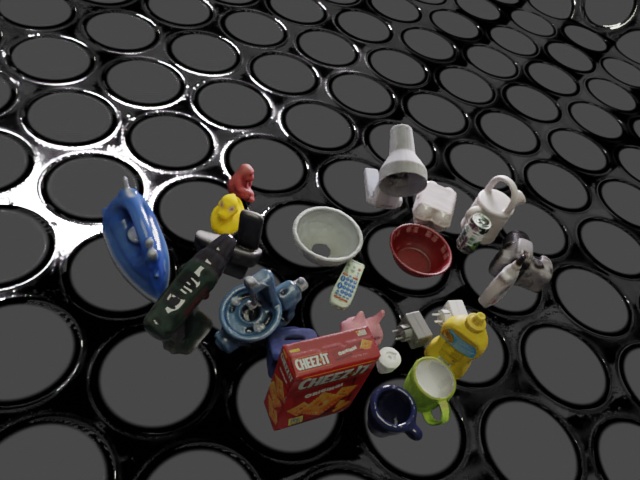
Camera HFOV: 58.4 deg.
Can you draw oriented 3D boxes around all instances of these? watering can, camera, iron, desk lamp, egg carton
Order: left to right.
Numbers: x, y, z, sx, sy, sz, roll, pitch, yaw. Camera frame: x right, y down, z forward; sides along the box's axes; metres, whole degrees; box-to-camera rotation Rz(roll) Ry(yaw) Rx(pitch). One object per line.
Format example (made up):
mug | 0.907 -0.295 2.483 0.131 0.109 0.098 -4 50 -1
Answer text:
iron | -0.369 -0.005 1.185 0.119 0.141 0.257 -16 57 -28
desk lamp | 0.188 -0.174 1.460 0.118 0.213 0.203 7 49 -12
egg carton | 0.304 -0.091 1.524 0.107 0.069 0.150 22 48 1
watering can | 0.455 -0.089 1.487 0.100 0.194 0.173 41 51 18
camera | 0.519 0.040 1.460 0.143 0.101 0.137 22 48 1

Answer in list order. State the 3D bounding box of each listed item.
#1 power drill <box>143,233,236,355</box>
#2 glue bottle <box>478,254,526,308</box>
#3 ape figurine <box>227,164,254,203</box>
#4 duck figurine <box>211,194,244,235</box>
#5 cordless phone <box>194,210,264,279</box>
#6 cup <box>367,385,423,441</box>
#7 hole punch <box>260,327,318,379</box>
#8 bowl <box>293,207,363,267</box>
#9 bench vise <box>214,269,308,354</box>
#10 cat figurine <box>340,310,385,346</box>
power drill | -0.241 0.115 1.077 0.075 0.208 0.230 29 48 8
glue bottle | 0.435 0.090 1.341 0.078 0.173 0.037 -27 62 -34
ape figurine | -0.185 -0.146 1.398 0.076 0.092 0.078 22 47 1
duck figurine | -0.211 -0.072 1.331 0.077 0.086 0.105 23 48 3
cordless phone | -0.190 -0.015 1.221 0.147 0.185 0.094 16 48 -4
cup | 0.136 0.343 1.081 0.117 0.095 0.092 42 51 19
hole punch | -0.055 0.213 1.133 0.109 0.091 0.101 1 50 -16
bowl | 0.012 0.005 1.345 0.167 0.075 0.167 9 49 -10
bench vise | -0.112 0.107 1.119 0.121 0.220 0.208 32 49 10
cat figurine | 0.085 0.185 1.185 0.128 0.118 0.067 -24 61 -33
